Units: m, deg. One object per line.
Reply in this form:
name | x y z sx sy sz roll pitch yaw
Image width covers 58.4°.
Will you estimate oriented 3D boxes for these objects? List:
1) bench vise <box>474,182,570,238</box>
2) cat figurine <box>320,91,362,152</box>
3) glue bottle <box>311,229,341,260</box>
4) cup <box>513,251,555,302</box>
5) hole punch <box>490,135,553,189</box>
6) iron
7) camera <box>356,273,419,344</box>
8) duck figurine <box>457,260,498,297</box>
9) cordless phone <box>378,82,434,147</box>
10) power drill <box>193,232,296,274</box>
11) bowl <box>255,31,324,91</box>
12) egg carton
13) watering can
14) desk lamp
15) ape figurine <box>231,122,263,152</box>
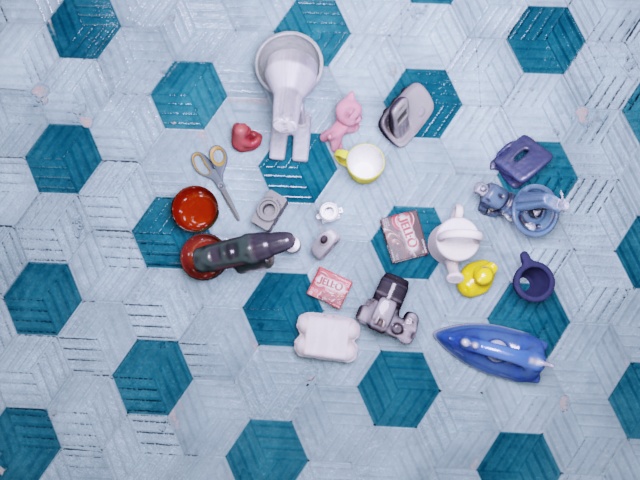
bench vise | 0.451 -0.072 1.281 0.207 0.220 0.121 5 84 2
cat figurine | 0.055 -0.284 1.364 0.067 0.118 0.128 37 86 5
glue bottle | 0.012 0.005 1.307 0.037 0.173 0.078 45 87 6
cup | 0.478 0.086 1.327 0.091 0.095 0.118 -18 84 0
hole punch | 0.475 -0.189 1.358 0.109 0.091 0.101 -40 84 -3
iron | 0.390 0.249 1.289 0.258 0.141 0.119 13 84 3
camera | 0.169 0.154 1.324 0.143 0.101 0.137 23 85 4
duck figurine | 0.370 0.089 1.334 0.104 0.086 0.077 -41 84 -3
cordless phone | 0.205 -0.307 1.329 0.094 0.185 0.148 37 86 5
power drill | -0.161 0.028 1.291 0.229 0.208 0.075 -13 84 0
bowl | -0.073 -0.419 1.403 0.167 0.075 0.167 0 84 1
egg carton | 0.017 0.226 1.336 0.150 0.069 0.107 6 84 2
watering can | 0.309 0.007 1.289 0.101 0.194 0.173 -16 84 0
desk lamp | -0.067 -0.304 1.321 0.118 0.213 0.203 3 84 2
ape figurine | -0.183 -0.254 1.379 0.076 0.092 0.078 -35 84 -2
